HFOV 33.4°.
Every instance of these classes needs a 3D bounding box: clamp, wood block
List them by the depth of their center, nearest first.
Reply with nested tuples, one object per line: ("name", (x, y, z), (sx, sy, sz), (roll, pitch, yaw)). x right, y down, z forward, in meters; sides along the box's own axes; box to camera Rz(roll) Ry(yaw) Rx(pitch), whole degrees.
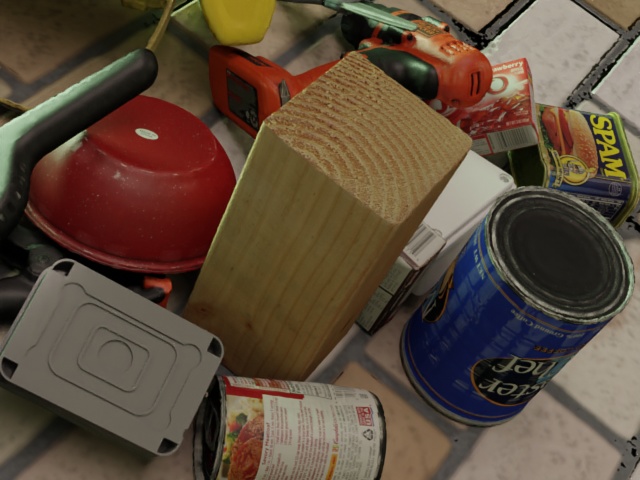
("wood block", (-0.004, 0.001, 0.644), (0.090, 0.206, 0.090), (39, 50, 8))
("clamp", (-0.216, -0.056, 0.656), (0.165, 0.036, 0.209), (17, 61, 23))
("clamp", (-0.181, 0.014, 0.673), (0.171, 0.039, 0.120), (4, 58, -21))

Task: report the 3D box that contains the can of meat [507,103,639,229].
("can of meat", (0.205, -0.063, 0.879), (0.083, 0.057, 0.102), (7, 52, -14))

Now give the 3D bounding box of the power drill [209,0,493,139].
("power drill", (0.012, -0.137, 0.829), (0.187, 0.057, 0.185), (-18, 32, -23))

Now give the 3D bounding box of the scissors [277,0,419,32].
("scissors", (0.027, -0.197, 0.870), (0.202, 0.016, 0.096), (22, 32, 37))

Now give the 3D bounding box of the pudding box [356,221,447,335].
("pudding box", (0.020, -0.002, 0.733), (0.113, 0.090, 0.039), (43, 52, 12))

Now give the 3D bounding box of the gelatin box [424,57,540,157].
("gelatin box", (0.129, -0.104, 0.864), (0.089, 0.030, 0.073), (-11, 51, 19))

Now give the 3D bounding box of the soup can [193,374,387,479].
("soup can", (-0.019, 0.119, 0.640), (0.102, 0.069, 0.068), (8, 52, -18))

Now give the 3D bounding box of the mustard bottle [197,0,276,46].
("mustard bottle", (-0.073, -0.213, 0.832), (0.058, 0.096, 0.192), (-7, 20, -9))

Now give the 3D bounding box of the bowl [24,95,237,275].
("bowl", (-0.119, -0.050, 0.710), (0.162, 0.055, 0.162), (14, 35, -11))

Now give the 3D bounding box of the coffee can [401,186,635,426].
("coffee can", (0.126, 0.047, 0.706), (0.102, 0.140, 0.103), (11, 52, -14))
